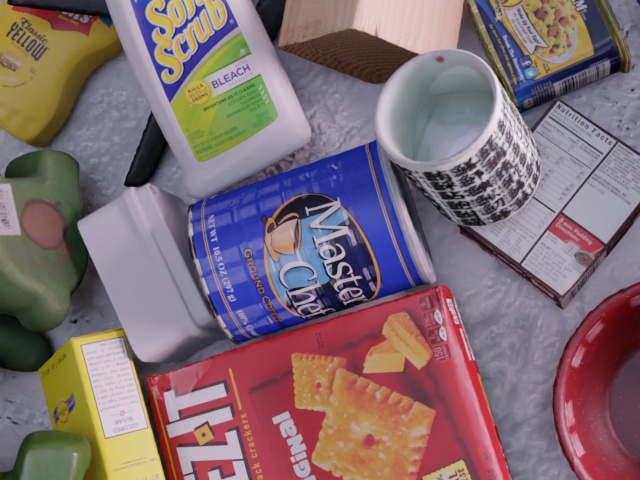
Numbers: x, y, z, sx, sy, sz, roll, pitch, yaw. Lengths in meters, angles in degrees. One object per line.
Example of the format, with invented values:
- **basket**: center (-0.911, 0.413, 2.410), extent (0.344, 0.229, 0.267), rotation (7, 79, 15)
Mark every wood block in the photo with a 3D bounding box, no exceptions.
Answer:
- **wood block**: center (0.047, -0.222, 0.729), extent (0.090, 0.090, 0.206), rotation (0, 78, 54)

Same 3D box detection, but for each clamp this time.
- **clamp**: center (-0.106, -0.161, 0.772), extent (0.210, 0.036, 0.164), rotation (-38, 106, 0)

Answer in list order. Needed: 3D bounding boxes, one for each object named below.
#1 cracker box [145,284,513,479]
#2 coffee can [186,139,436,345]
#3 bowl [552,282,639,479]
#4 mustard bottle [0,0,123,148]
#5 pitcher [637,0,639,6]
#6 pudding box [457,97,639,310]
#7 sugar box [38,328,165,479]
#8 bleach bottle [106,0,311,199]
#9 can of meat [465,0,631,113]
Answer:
- **cracker box**: center (0.008, 0.138, 0.705), extent (0.214, 0.072, 0.164), rotation (-18, 78, 10)
- **coffee can**: center (-0.005, 0.001, 0.714), extent (0.140, 0.102, 0.103), rotation (-18, 78, 9)
- **bowl**: center (0.228, 0.104, 0.671), extent (0.162, 0.055, 0.162), rotation (-2, 81, 12)
- **mustard bottle**: center (-0.191, -0.170, 0.805), extent (0.096, 0.058, 0.191), rotation (39, 90, 7)
- **pitcher**: center (0.320, -0.113, 0.651), extent (0.149, 0.145, 0.243), rotation (-28, 71, -27)
- **pudding box**: center (0.161, -0.025, 0.716), extent (0.090, 0.039, 0.113), rotation (39, 88, 18)
- **sugar box**: center (-0.142, 0.158, 0.724), extent (0.048, 0.093, 0.176), rotation (-7, 73, -31)
- **bleach bottle**: center (-0.102, -0.159, 0.717), extent (0.102, 0.068, 0.251), rotation (-27, 109, 2)
- **can of meat**: center (0.152, -0.146, 0.728), extent (0.084, 0.057, 0.102), rotation (-23, 77, 10)
